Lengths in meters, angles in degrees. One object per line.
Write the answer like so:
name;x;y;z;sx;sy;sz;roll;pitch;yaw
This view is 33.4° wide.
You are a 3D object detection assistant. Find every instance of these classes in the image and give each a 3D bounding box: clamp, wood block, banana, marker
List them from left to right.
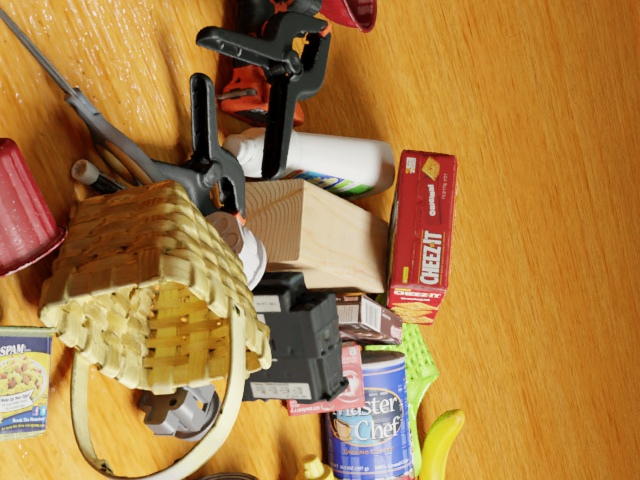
marker;-0.179;-0.040;0.964;0.121;0.020;0.020;36;56;-55
clamp;-0.113;-0.078;1.046;0.120;0.039;0.171;-54;143;-10
clamp;-0.045;-0.182;1.087;0.164;0.036;0.209;60;39;-28
wood block;-0.008;0.001;1.195;0.205;0.091;0.090;23;68;-58
banana;0.170;0.306;1.495;0.037;0.070;0.198;-14;122;-32

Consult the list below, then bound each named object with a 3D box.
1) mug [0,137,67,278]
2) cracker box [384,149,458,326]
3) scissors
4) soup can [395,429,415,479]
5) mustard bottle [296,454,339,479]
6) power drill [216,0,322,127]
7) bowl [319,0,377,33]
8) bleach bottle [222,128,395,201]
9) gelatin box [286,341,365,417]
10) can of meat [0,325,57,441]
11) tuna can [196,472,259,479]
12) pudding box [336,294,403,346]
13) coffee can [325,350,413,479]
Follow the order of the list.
mug;-0.244;-0.026;0.786;0.117;0.093;0.081;-104;173;-70
cracker box;0.119;0.004;1.287;0.214;0.072;0.164;87;8;-75
scissors;-0.204;-0.110;0.911;0.201;0.096;0.016;46;72;-11
soup can;0.088;0.294;1.366;0.068;0.069;0.102;-4;90;-61
mustard bottle;0.010;0.325;1.191;0.058;0.096;0.191;-40;122;-53
power drill;-0.054;-0.220;1.172;0.184;0.057;0.187;13;73;-57
bowl;0.018;-0.327;1.298;0.162;0.055;0.162;-9;90;-69
bleach bottle;-0.022;-0.088;1.193;0.250;0.103;0.068;3;78;-53
gelatin box;0.004;0.157;1.205;0.030;0.089;0.073;-125;-150;-84
can of meat;-0.246;0.104;0.790;0.101;0.058;0.084;10;81;-60
tuna can;-0.095;0.256;1.019;0.086;0.086;0.034;-32;117;-58
pudding box;0.036;0.098;1.268;0.113;0.090;0.039;35;55;-54
coffee can;0.056;0.209;1.279;0.102;0.103;0.140;-9;95;-61
